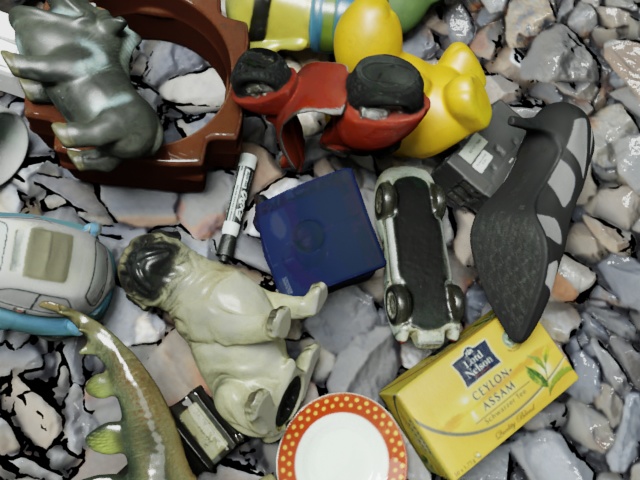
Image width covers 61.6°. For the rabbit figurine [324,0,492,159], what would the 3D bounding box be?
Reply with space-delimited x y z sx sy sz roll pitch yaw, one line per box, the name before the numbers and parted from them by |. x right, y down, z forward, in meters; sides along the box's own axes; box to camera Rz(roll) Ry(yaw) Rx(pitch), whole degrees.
rabbit figurine | 0.076 -0.173 0.567 0.173 0.162 0.122 40 47 -31

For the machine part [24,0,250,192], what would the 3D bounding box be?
machine part | -0.177 -0.156 0.550 0.201 0.087 0.201 4 74 -8

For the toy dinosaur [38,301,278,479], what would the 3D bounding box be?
toy dinosaur | -0.110 0.267 0.420 0.199 0.105 0.471 -10 84 -17

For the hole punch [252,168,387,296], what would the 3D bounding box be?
hole punch | -0.001 -0.002 0.543 0.116 0.092 0.142 -18 83 -11

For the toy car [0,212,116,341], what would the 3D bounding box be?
toy car | -0.241 0.022 0.456 0.161 0.103 0.109 22 60 -42

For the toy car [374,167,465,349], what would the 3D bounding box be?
toy car | 0.101 0.014 0.566 0.073 0.056 0.202 0 68 -10

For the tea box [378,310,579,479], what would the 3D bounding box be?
tea box | 0.158 0.147 0.542 0.170 0.068 0.098 -33 83 -16

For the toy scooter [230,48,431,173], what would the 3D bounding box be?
toy scooter | 0.008 -0.113 0.518 0.184 0.135 0.075 7 55 3

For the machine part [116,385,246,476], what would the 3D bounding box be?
machine part | -0.142 0.203 0.488 0.139 0.039 0.084 -42 94 -19

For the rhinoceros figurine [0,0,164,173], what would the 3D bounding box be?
rhinoceros figurine | -0.203 -0.151 0.461 0.112 0.073 0.190 -27 82 -15

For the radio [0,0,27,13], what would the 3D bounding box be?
radio | -0.332 -0.353 0.568 0.131 0.073 0.229 25 73 10

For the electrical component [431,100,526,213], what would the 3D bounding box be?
electrical component | 0.195 -0.091 0.618 0.134 0.058 0.115 43 70 3

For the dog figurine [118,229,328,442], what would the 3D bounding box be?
dog figurine | -0.106 0.090 0.508 0.191 0.121 0.172 15 96 22

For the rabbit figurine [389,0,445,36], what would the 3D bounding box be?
rabbit figurine | 0.098 -0.327 0.651 0.159 0.121 0.170 -1 94 -18

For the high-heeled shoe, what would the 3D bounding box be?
high-heeled shoe | 0.234 -0.023 0.555 0.145 0.086 0.248 4 89 -38

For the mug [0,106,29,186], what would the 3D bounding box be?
mug | -0.356 -0.094 0.509 0.107 0.080 0.109 27 77 9

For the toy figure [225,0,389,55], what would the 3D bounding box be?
toy figure | -0.014 -0.253 0.594 0.180 0.089 0.082 6 39 8
